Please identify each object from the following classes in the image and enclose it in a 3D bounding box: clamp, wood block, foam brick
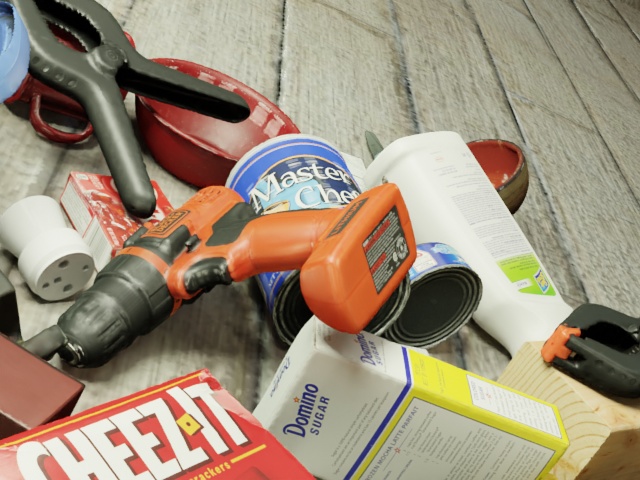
[{"bbox_3d":[-0.153,-0.126,0.794,0.210,0.036,0.164,47,40,0],"label":"clamp"},{"bbox_3d":[0.224,0.134,0.807,0.205,0.090,0.091,2,38,-42],"label":"wood block"},{"bbox_3d":[-0.172,0.084,0.545,0.078,0.053,0.051,31,27,3],"label":"foam brick"},{"bbox_3d":[0.229,0.075,0.769,0.171,0.039,0.120,17,28,-22],"label":"clamp"}]

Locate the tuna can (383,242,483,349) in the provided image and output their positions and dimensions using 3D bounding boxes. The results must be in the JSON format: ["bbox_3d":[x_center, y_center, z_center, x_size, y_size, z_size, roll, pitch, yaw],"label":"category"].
[{"bbox_3d":[0.080,0.044,0.824,0.085,0.086,0.034,8,33,-36],"label":"tuna can"}]

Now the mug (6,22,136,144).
[{"bbox_3d":[-0.202,-0.131,0.857,0.081,0.093,0.117,17,60,-34],"label":"mug"}]

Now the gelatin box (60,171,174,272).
[{"bbox_3d":[-0.136,-0.011,0.765,0.073,0.030,0.089,5,37,-40],"label":"gelatin box"}]

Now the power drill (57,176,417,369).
[{"bbox_3d":[-0.049,0.019,0.651,0.188,0.057,0.184,-1,31,32],"label":"power drill"}]

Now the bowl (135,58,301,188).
[{"bbox_3d":[-0.095,-0.090,0.911,0.162,0.055,0.162,23,28,-13],"label":"bowl"}]

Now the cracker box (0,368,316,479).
[{"bbox_3d":[-0.048,0.167,0.502,0.214,0.072,0.163,42,28,23],"label":"cracker box"}]

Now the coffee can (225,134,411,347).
[{"bbox_3d":[-0.005,0.001,0.793,0.102,0.103,0.140,13,32,-30],"label":"coffee can"}]

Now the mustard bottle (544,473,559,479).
[{"bbox_3d":[0.184,0.206,0.657,0.096,0.058,0.192,26,10,-48],"label":"mustard bottle"}]

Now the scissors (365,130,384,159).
[{"bbox_3d":[0.083,-0.077,1.065,0.096,0.016,0.201,-4,26,11],"label":"scissors"}]

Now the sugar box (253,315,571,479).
[{"bbox_3d":[0.054,0.117,0.664,0.176,0.093,0.048,24,27,-12],"label":"sugar box"}]

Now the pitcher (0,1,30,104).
[{"bbox_3d":[-0.273,-0.109,0.682,0.149,0.145,0.243,18,26,-20],"label":"pitcher"}]

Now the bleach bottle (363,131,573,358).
[{"bbox_3d":[0.142,0.024,0.907,0.102,0.068,0.251,-13,64,-42],"label":"bleach bottle"}]

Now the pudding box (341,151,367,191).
[{"bbox_3d":[0.007,-0.043,0.951,0.089,0.039,0.113,18,32,-27],"label":"pudding box"}]
